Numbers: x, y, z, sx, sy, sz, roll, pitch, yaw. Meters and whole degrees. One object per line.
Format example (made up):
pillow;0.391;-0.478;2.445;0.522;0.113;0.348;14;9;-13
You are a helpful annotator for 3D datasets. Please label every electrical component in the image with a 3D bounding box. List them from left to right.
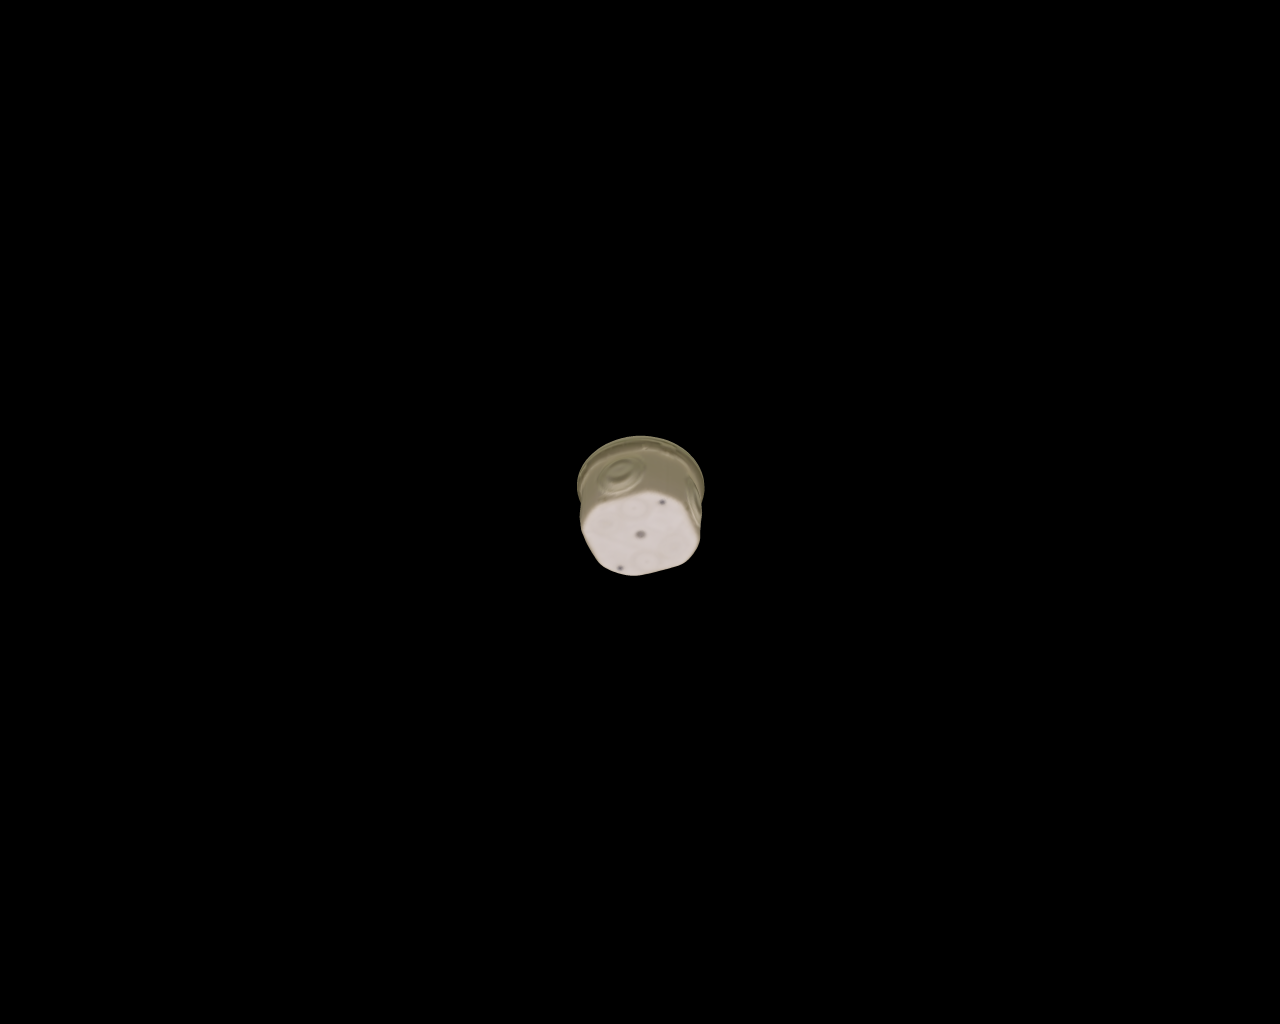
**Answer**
electrical component;0.001;-0.003;0.650;0.080;0.080;0.051;0;41;0
